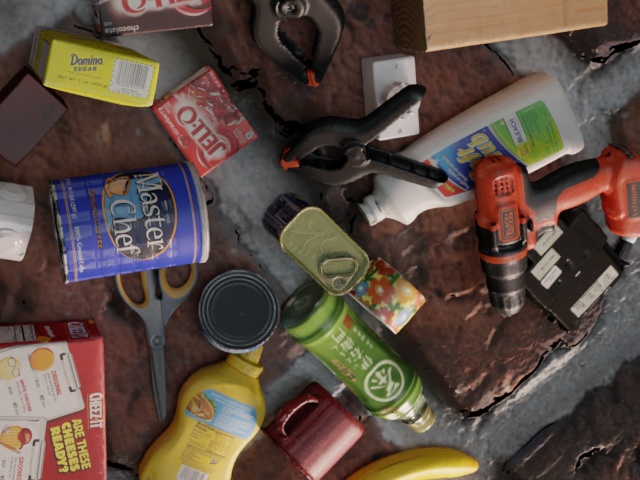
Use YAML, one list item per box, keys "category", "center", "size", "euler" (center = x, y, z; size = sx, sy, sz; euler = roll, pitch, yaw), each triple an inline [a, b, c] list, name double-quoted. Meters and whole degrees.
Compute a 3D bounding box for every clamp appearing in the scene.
- category: "clamp"
  center: [0.048, -0.089, 1.101]
  size: [0.172, 0.039, 0.120]
  euler: [-13, 119, 24]
- category: "clamp"
  center: [-0.021, -0.240, 1.029]
  size: [0.165, 0.036, 0.210]
  euler: [-13, 134, 15]

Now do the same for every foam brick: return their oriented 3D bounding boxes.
- category: "foam brick"
  center: [-0.285, -0.117, 1.013]
  size: [0.078, 0.051, 0.053]
  euler: [-47, 115, -1]

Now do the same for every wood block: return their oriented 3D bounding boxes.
- category: "wood block"
  center: [0.185, -0.256, 1.109]
  size: [0.205, 0.090, 0.091]
  euler: [-10, 107, -15]

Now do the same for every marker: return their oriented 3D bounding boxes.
- category: "marker"
  center: [0.382, -0.028, 1.278]
  size: [0.020, 0.020, 0.121]
  euler: [19, 98, -22]

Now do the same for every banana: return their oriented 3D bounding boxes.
- category: "banana"
  center: [0.095, 0.282, 1.265]
  size: [0.197, 0.037, 0.069]
  euler: [-21, 130, -10]

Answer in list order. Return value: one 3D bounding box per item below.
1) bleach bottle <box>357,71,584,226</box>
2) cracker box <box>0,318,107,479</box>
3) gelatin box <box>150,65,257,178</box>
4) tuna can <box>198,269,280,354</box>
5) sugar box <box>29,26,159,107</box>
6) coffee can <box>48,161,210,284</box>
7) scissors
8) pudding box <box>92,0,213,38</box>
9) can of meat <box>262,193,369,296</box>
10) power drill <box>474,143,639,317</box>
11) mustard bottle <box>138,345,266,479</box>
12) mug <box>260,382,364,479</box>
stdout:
- category: "bleach bottle"
  center: [0.158, -0.083, 1.166]
  size: [0.250, 0.068, 0.102]
  euler: [-30, 113, -6]
- category: "cracker box"
  center: [-0.327, 0.170, 1.071]
  size: [0.213, 0.072, 0.164]
  euler: [-4, 107, -19]
- category: "gelatin box"
  center: [-0.117, -0.119, 1.079]
  size: [0.073, 0.030, 0.089]
  euler: [-36, 113, -6]
- category: "tuna can"
  center: [-0.086, 0.076, 1.124]
  size: [0.086, 0.034, 0.086]
  euler: [2, 75, -8]
- category: "sugar box"
  center: [-0.207, -0.159, 0.959]
  size: [0.093, 0.176, 0.048]
  euler: [10, 103, -22]
- category: "coffee can"
  center: [-0.188, -0.018, 1.045]
  size: [0.140, 0.103, 0.103]
  euler: [-9, 108, -16]
- category: "scissors"
  center: [-0.158, 0.091, 1.134]
  size: [0.096, 0.016, 0.202]
  euler: [-22, 111, -12]
- category: "pudding box"
  center: [-0.163, -0.246, 1.023]
  size: [0.113, 0.039, 0.090]
  euler: [-10, 108, -16]
- category: "can of meat"
  center: [-0.007, 0.001, 1.121]
  size: [0.057, 0.084, 0.102]
  euler: [-47, 114, -1]
- category: "power drill"
  center: [0.259, -0.018, 1.157]
  size: [0.187, 0.057, 0.184]
  euler: [-15, 115, -12]
- category: "mustard bottle"
  center: [-0.114, 0.193, 1.155]
  size: [0.096, 0.058, 0.192]
  euler: [27, 96, -18]
- category: "mug"
  center: [-0.011, 0.205, 1.172]
  size: [0.081, 0.093, 0.117]
  euler: [-45, 138, -7]
